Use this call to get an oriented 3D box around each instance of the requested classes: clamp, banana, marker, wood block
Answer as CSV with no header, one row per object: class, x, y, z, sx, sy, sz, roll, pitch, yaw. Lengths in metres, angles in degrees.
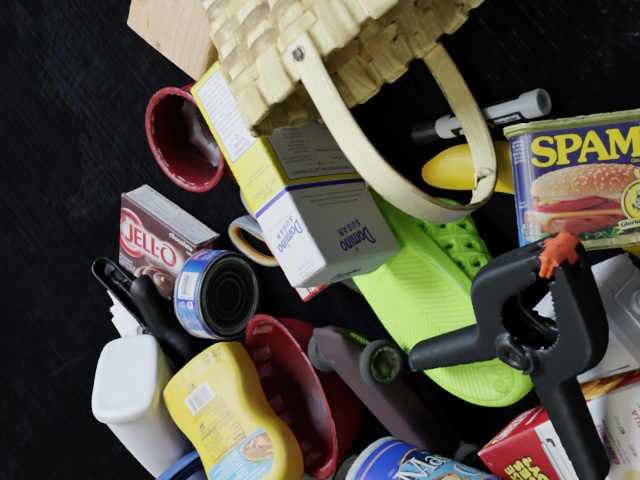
clamp,-0.172,0.085,1.109,0.120,0.039,0.171,31,154,52
banana,0.156,-0.034,0.758,0.198,0.037,0.070,28,128,29
clamp,0.129,0.066,0.709,0.165,0.036,0.210,28,144,27
marker,0.114,-0.088,0.781,0.121,0.020,0.020,-10,106,46
wood block,-0.069,-0.236,0.814,0.090,0.090,0.206,40,135,18

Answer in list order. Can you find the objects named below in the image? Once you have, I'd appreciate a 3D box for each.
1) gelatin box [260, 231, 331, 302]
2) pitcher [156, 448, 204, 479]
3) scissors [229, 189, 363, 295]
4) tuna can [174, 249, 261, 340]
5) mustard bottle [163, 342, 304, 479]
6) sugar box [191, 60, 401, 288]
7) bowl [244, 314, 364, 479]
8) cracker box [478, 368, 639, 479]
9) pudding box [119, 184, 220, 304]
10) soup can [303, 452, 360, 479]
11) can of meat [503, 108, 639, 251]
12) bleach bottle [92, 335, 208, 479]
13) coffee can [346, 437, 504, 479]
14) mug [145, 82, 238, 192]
gelatin box,-0.016,0.011,0.902,0.073,0.030,0.089,56,168,3
pitcher,-0.131,0.318,1.084,0.149,0.242,0.145,47,138,21
scissors,-0.006,0.001,0.949,0.202,0.016,0.096,17,124,36
tuna can,-0.096,0.052,1.011,0.034,0.086,0.086,3,115,41
mustard bottle,-0.068,0.196,0.990,0.096,0.058,0.192,-42,66,22
sugar box,-0.018,-0.052,0.798,0.048,0.093,0.176,-37,72,38
bowl,-0.007,0.135,0.980,0.162,0.055,0.162,44,145,42
cracker box,0.243,0.173,0.774,0.164,0.072,0.214,55,139,5
pudding box,-0.154,0.009,1.075,0.114,0.039,0.090,31,132,27
soup can,-0.003,0.237,1.046,0.102,0.068,0.068,-1,112,43
can of meat,0.173,-0.035,0.685,0.102,0.057,0.084,-6,88,12
bleach bottle,-0.160,0.212,1.129,0.068,0.102,0.251,-11,136,9
coffee can,0.097,0.220,0.814,0.141,0.102,0.103,14,122,39
mug,-0.081,-0.091,0.917,0.117,0.081,0.093,43,136,17
